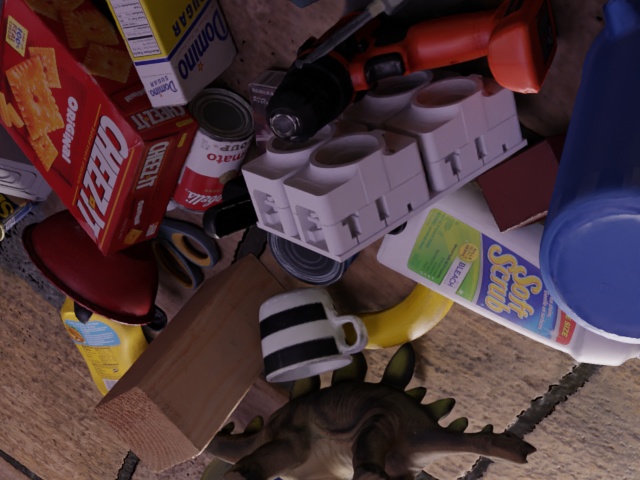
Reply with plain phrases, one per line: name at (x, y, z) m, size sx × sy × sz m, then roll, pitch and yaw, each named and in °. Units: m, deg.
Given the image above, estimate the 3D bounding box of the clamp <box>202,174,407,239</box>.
clamp at (-0.041, -0.032, 0.915) m, size 0.210 × 0.164 × 0.036 m, roll -151°, pitch 62°, yaw -65°

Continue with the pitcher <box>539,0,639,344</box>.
pitcher at (0.221, -0.039, 0.678) m, size 0.149 × 0.242 × 0.145 m, roll 19°, pitch 131°, yaw 12°

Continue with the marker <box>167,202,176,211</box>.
marker at (-0.168, -0.084, 1.062) m, size 0.020 × 0.020 × 0.121 m, roll 4°, pitch 127°, yaw 31°

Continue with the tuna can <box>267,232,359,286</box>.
tuna can at (-0.007, 0.001, 1.015) m, size 0.086 × 0.033 × 0.086 m, roll 18°, pitch 133°, yaw 20°

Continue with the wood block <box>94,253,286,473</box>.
wood block at (-0.115, 0.120, 1.060) m, size 0.090 × 0.205 × 0.091 m, roll 48°, pitch 136°, yaw -10°

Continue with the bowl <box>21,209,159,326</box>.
bowl at (-0.222, 0.015, 1.096) m, size 0.162 × 0.162 × 0.055 m, roll 38°, pitch 103°, yaw 1°

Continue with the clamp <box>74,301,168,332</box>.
clamp at (-0.250, 0.039, 1.148) m, size 0.172 × 0.120 × 0.039 m, roll 41°, pitch 101°, yaw 25°

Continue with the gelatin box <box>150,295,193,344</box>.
gelatin box at (-0.128, 0.106, 1.142) m, size 0.073 × 0.089 × 0.030 m, roll 47°, pitch 137°, yaw -10°

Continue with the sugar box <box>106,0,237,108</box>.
sugar box at (-0.133, -0.209, 0.884) m, size 0.048 × 0.093 × 0.176 m, roll -3°, pitch 124°, yaw 34°

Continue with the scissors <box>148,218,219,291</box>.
scissors at (-0.176, -0.031, 1.113) m, size 0.096 × 0.016 × 0.201 m, roll -15°, pitch 116°, yaw 43°

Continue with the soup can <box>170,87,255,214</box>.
soup can at (-0.103, -0.082, 0.986) m, size 0.068 × 0.068 × 0.102 m, roll 33°, pitch 136°, yaw 6°

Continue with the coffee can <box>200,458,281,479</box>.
coffee can at (-0.060, 0.308, 1.255) m, size 0.103 × 0.102 × 0.140 m, roll -27°, pitch 108°, yaw 44°

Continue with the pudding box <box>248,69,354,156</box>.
pudding box at (-0.002, -0.097, 0.927) m, size 0.114 × 0.039 × 0.090 m, roll 15°, pitch 132°, yaw 24°

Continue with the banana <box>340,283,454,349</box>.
banana at (0.074, 0.065, 1.016) m, size 0.198 × 0.037 × 0.070 m, roll -43°, pitch 67°, yaw 43°

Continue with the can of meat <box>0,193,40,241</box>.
can of meat at (-0.359, -0.059, 1.164) m, size 0.058 × 0.083 × 0.102 m, roll -22°, pitch 111°, yaw 43°

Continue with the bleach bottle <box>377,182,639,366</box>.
bleach bottle at (0.179, 0.030, 0.894) m, size 0.251 × 0.068 × 0.103 m, roll 27°, pitch 123°, yaw 6°

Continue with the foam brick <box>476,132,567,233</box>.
foam brick at (0.172, -0.046, 0.831) m, size 0.078 × 0.052 × 0.051 m, roll -30°, pitch 79°, yaw 45°

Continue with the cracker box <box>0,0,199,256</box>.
cracker box at (-0.219, -0.116, 0.989) m, size 0.214 × 0.071 × 0.164 m, roll 49°, pitch 139°, yaw 19°

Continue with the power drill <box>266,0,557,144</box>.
power drill at (0.067, -0.128, 0.765) m, size 0.188 × 0.184 × 0.057 m, roll -3°, pitch 120°, yaw 25°

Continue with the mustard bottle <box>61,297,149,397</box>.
mustard bottle at (-0.250, 0.107, 1.247) m, size 0.096 × 0.058 × 0.191 m, roll 0°, pitch 125°, yaw 36°
